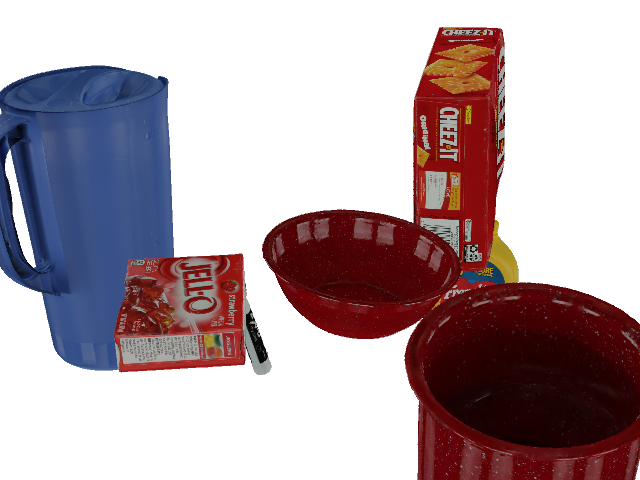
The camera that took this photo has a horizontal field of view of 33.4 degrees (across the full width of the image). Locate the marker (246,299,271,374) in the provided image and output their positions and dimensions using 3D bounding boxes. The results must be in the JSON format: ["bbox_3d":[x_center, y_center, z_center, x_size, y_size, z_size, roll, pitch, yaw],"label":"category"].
[{"bbox_3d":[-0.073,0.084,1.062,0.020,0.121,0.020,-11,35,7],"label":"marker"}]

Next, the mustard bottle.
[{"bbox_3d":[0.162,0.050,1.143,0.096,0.192,0.058,11,16,21],"label":"mustard bottle"}]

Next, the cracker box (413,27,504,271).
[{"bbox_3d":[0.133,-0.091,0.989,0.072,0.164,0.213,3,27,12],"label":"cracker box"}]

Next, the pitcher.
[{"bbox_3d":[-0.191,-0.014,0.885,0.149,0.243,0.145,-5,24,-7],"label":"pitcher"}]

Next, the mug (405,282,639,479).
[{"bbox_3d":[0.090,0.077,0.401,0.117,0.081,0.093,5,36,10],"label":"mug"}]

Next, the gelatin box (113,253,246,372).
[{"bbox_3d":[-0.081,0.041,0.638,0.073,0.030,0.089,-3,29,-2],"label":"gelatin box"}]

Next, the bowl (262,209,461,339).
[{"bbox_3d":[0.031,0.033,0.874,0.162,0.055,0.162,4,28,-2],"label":"bowl"}]
